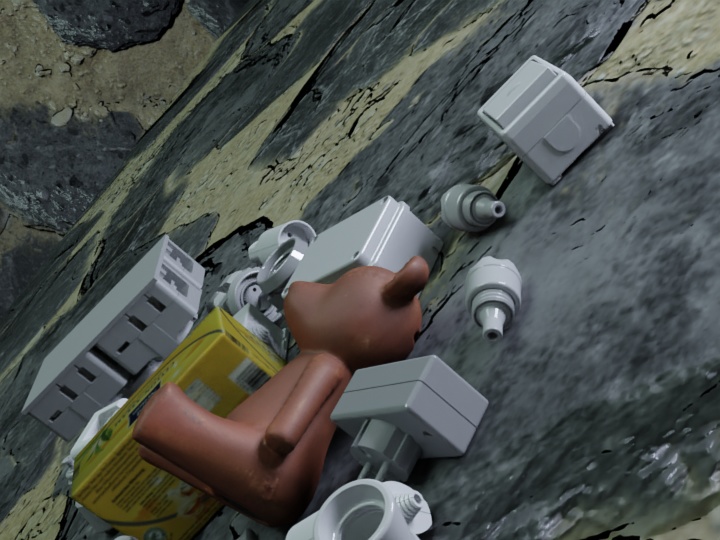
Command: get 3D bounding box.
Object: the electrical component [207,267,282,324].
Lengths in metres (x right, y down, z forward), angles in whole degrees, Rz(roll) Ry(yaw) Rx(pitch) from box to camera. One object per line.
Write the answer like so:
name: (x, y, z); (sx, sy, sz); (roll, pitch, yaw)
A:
electrical component: (-0.104, 0.031, 1.010); (0.078, 0.058, 0.057); (-57, 18, -25)

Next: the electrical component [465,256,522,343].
electrical component: (0.081, 0.021, 0.652); (0.035, 0.035, 0.061); (-38, 24, 29)

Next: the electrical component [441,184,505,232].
electrical component: (0.084, -0.044, 0.773); (0.035, 0.035, 0.061); (-52, 21, -11)

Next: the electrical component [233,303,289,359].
electrical component: (-0.111, 0.085, 0.928); (0.100, 0.048, 0.099); (-42, 19, 18)

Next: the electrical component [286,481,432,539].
electrical component: (0.002, 0.140, 0.577); (0.081, 0.043, 0.043); (-37, 22, 30)

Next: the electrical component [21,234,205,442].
electrical component: (-0.229, 0.067, 1.025); (0.186, 0.060, 0.105); (-44, 19, 14)

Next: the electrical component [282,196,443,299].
electrical component: (0.000, 0.000, 0.837); (0.113, 0.057, 0.078); (-26, 29, 48)

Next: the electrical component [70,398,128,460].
electrical component: (-0.187, 0.156, 0.894); (0.056, 0.089, 0.050); (-28, 27, 46)

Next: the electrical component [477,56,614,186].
electrical component: (0.126, -0.113, 0.771); (0.061, 0.061, 0.096); (-45, 19, 9)

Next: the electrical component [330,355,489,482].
electrical component: (0.019, 0.096, 0.619); (0.083, 0.047, 0.075); (-19, 35, 56)

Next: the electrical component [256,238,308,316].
electrical component: (-0.053, 0.009, 0.936); (0.078, 0.057, 0.058); (-31, 25, 42)

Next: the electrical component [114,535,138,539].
electrical component: (-0.157, 0.227, 0.744); (0.059, 0.054, 0.095); (-50, 19, -5)

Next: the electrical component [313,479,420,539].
electrical component: (0.012, 0.138, 0.524); (0.044, 0.065, 0.044); (-24, 36, 18)

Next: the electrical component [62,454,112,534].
electrical component: (-0.236, 0.196, 0.953); (0.040, 0.078, 0.040); (-30, 17, 10)

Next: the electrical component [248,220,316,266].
electrical component: (-0.080, -0.022, 1.080); (0.081, 0.043, 0.043); (-15, 38, 59)

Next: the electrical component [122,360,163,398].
electrical component: (-0.197, 0.116, 1.048); (0.058, 0.057, 0.078); (-28, 27, 46)
